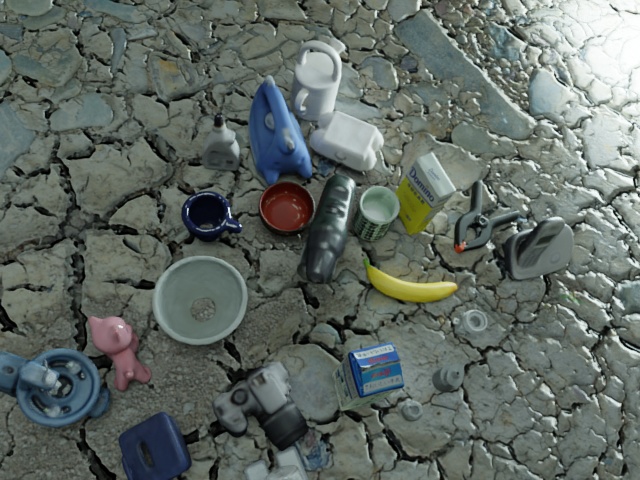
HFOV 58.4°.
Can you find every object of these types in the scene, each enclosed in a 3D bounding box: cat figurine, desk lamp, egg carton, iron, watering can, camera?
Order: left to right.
[{"bbox_3d":[-0.344,0.185,0.976,0.067,0.117,0.127,-24,73,-17],"label":"cat figurine"},{"bbox_3d":[-0.093,0.295,0.978,0.143,0.101,0.136,-32,75,-19],"label":"camera"},{"bbox_3d":[-0.091,-0.251,1.185,0.119,0.141,0.258,-13,70,-13],"label":"iron"},{"bbox_3d":[-0.040,0.426,0.870,0.118,0.213,0.203,-21,72,-16],"label":"desk lamp"},{"bbox_3d":[-0.005,-0.354,1.212,0.101,0.194,0.173,9,66,-4],"label":"watering can"},{"bbox_3d":[0.057,-0.211,1.230,0.150,0.069,0.107,22,66,1],"label":"egg carton"}]

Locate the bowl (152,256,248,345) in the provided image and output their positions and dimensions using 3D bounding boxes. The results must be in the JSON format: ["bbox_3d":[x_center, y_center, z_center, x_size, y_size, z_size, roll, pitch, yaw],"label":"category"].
[{"bbox_3d":[-0.217,0.117,1.048,0.167,0.074,0.167,3,67,-7],"label":"bowl"}]

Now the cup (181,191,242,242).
[{"bbox_3d":[-0.204,-0.030,1.101,0.117,0.095,0.092,22,66,1],"label":"cup"}]

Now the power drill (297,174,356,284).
[{"bbox_3d":[0.010,0.004,1.057,0.075,0.208,0.230,16,66,-1],"label":"power drill"}]

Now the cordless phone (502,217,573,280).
[{"bbox_3d":[0.457,0.003,1.138,0.148,0.185,0.094,-15,70,-14],"label":"cordless phone"}]

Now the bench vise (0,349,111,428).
[{"bbox_3d":[-0.447,0.226,0.888,0.207,0.219,0.121,2,67,-7],"label":"bench vise"}]

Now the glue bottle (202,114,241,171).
[{"bbox_3d":[-0.196,-0.195,1.128,0.078,0.173,0.037,6,67,-6],"label":"glue bottle"}]

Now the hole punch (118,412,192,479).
[{"bbox_3d":[-0.271,0.350,0.933,0.101,0.091,0.108,-24,73,-17],"label":"hole punch"}]
